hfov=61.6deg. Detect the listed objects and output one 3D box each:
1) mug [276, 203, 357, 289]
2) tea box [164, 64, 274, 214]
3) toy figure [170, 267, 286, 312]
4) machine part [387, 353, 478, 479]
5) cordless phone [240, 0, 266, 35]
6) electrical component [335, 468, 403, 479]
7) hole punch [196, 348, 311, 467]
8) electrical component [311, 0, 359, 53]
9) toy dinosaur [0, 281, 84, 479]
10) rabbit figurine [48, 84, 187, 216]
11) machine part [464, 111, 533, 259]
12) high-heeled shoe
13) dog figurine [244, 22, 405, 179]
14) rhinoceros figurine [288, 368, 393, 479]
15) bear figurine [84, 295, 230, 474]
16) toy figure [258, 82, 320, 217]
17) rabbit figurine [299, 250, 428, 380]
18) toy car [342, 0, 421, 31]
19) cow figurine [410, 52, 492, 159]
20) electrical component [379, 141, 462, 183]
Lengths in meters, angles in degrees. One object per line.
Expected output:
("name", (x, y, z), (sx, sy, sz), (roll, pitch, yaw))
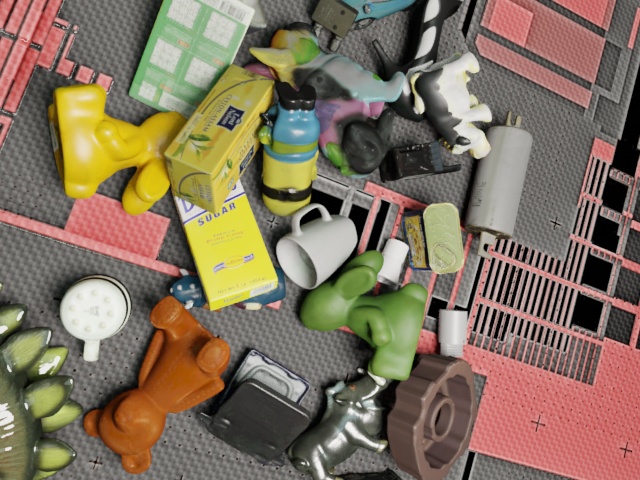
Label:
("mug", (-0.002, -0.002, 0.760), (0.107, 0.081, 0.109), (-34, 118, -37))
("tea box", (-0.125, -0.131, 0.697), (0.068, 0.098, 0.169), (23, 64, 6))
("toy figure", (-0.125, 0.068, 0.737), (0.154, 0.064, 0.057), (-4, 126, -12))
("machine part", (0.165, 0.255, 0.779), (0.179, 0.056, 0.179), (-8, 101, -46))
("cordless phone", (-0.086, -0.376, 0.760), (0.184, 0.089, 0.146), (-24, 94, -21))
("electrical component", (0.054, 0.400, 0.774), (0.134, 0.058, 0.115), (1, 85, -16))
("hole punch", (-0.082, 0.226, 0.737), (0.142, 0.092, 0.115), (34, 109, -15))
("electrical component", (0.024, -0.328, 0.788), (0.063, 0.094, 0.021), (30, 37, -5))
("toy dinosaur", (-0.396, 0.184, 0.631), (0.198, 0.105, 0.470), (-14, 100, -24))
("rabbit figurine", (-0.241, -0.118, 0.685), (0.173, 0.122, 0.162), (-14, 84, -36))
("machine part", (0.284, -0.090, 0.857), (0.079, 0.079, 0.243), (17, 83, -15))
("high-heeled shoe", (0.189, -0.302, 0.840), (0.249, 0.086, 0.145), (-39, 101, -10))
("dog figurine", (-0.005, -0.201, 0.764), (0.219, 0.108, 0.191), (15, 86, -11))
("rhinoceros figurine", (0.038, 0.261, 0.773), (0.190, 0.073, 0.112), (-43, 89, -12))
("bear figurine", (-0.209, 0.185, 0.674), (0.120, 0.131, 0.196), (40, 71, 15))
("toy figure", (-0.043, -0.114, 0.719), (0.082, 0.180, 0.089), (16, 42, 4))
("rabbit figurine", (0.056, 0.101, 0.751), (0.170, 0.121, 0.159), (14, 111, 5))
("toy car", (0.092, -0.390, 0.802), (0.162, 0.103, 0.109), (-18, 93, -15))
("cow figurine", (0.198, -0.186, 0.803), (0.098, 0.068, 0.167), (-25, 117, -2))
("electrical component", (0.156, -0.120, 0.822), (0.119, 0.075, 0.047), (-11, 91, -13))
